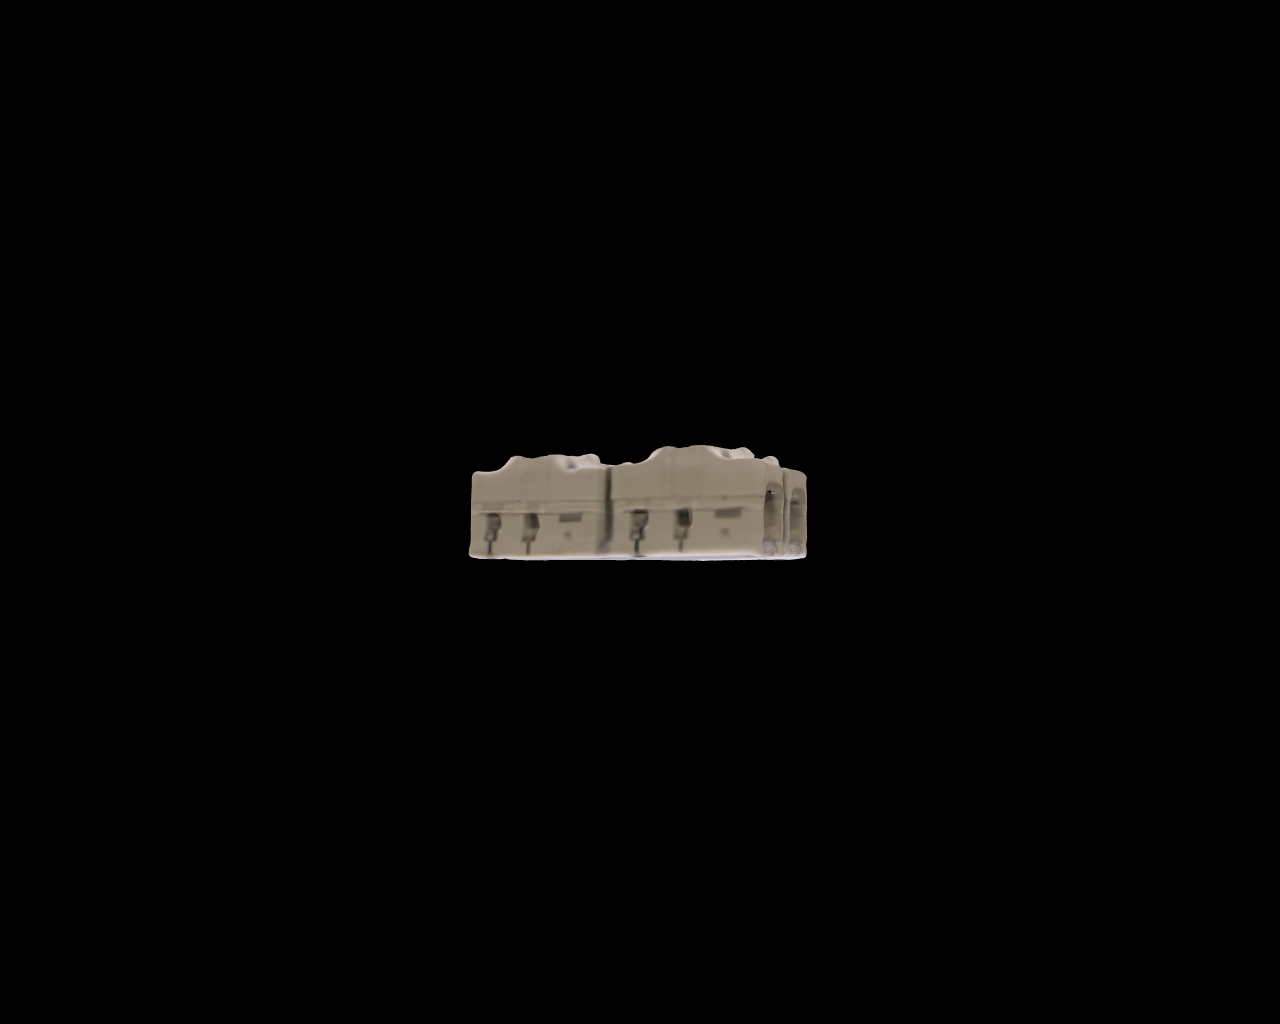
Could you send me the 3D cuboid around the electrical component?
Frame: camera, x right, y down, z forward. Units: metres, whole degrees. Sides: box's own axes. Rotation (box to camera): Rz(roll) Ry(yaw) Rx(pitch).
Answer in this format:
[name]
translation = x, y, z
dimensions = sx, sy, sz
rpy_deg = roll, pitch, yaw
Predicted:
[electrical component]
translation = 0.001, -0.003, 0.650
dimensions = 0.186, 0.060, 0.105
rpy_deg = -1, -3, 23
